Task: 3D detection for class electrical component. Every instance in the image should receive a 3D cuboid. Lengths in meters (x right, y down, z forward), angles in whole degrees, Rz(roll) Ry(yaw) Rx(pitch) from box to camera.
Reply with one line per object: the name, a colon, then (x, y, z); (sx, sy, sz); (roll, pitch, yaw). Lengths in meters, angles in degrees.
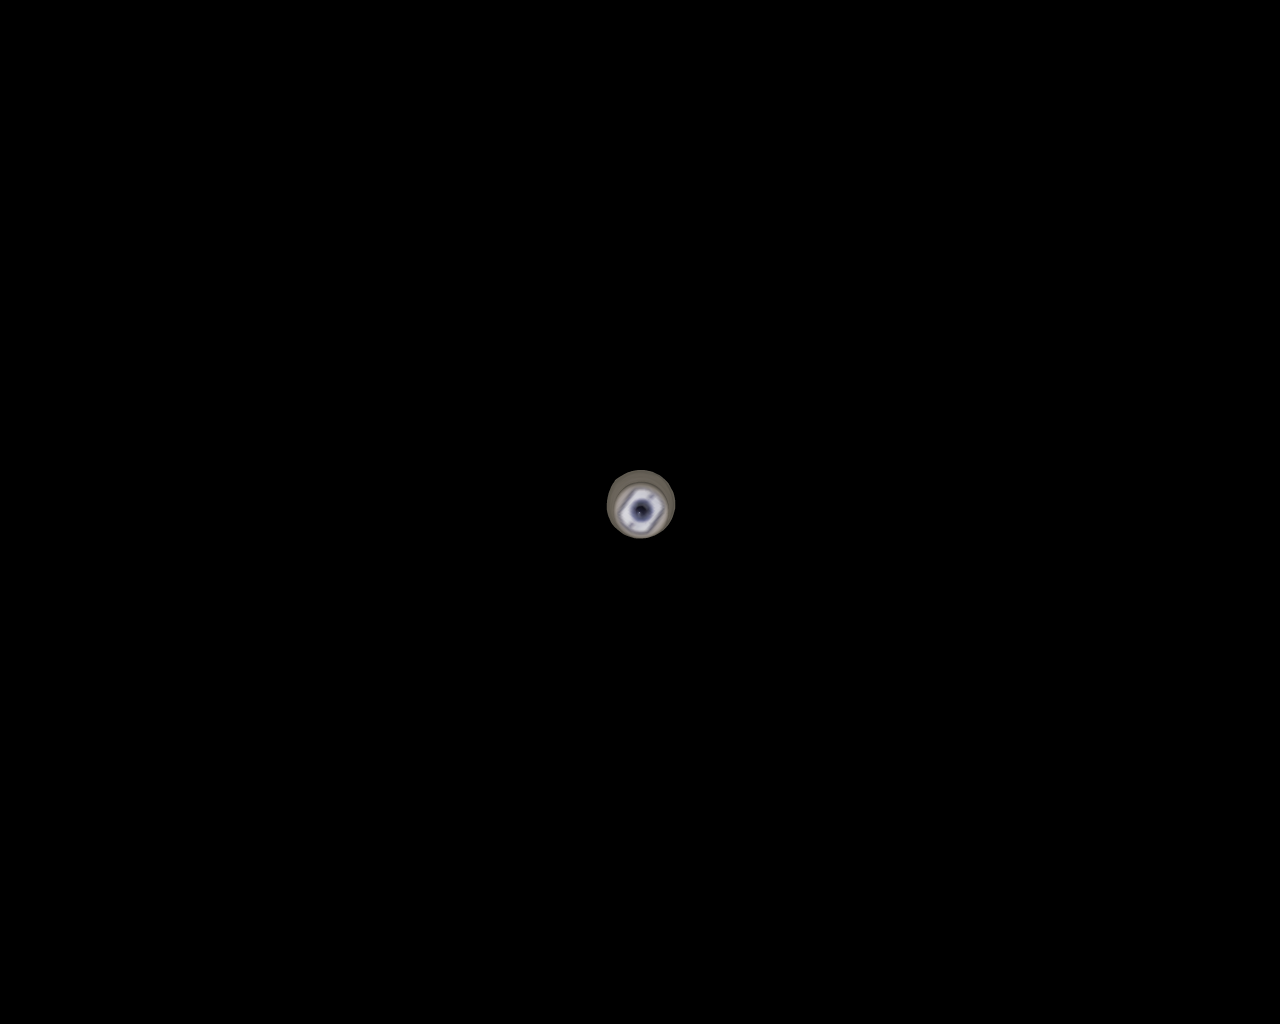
electrical component: (0.001, -0.003, 0.650); (0.044, 0.044, 0.065); (0, 4, 0)
